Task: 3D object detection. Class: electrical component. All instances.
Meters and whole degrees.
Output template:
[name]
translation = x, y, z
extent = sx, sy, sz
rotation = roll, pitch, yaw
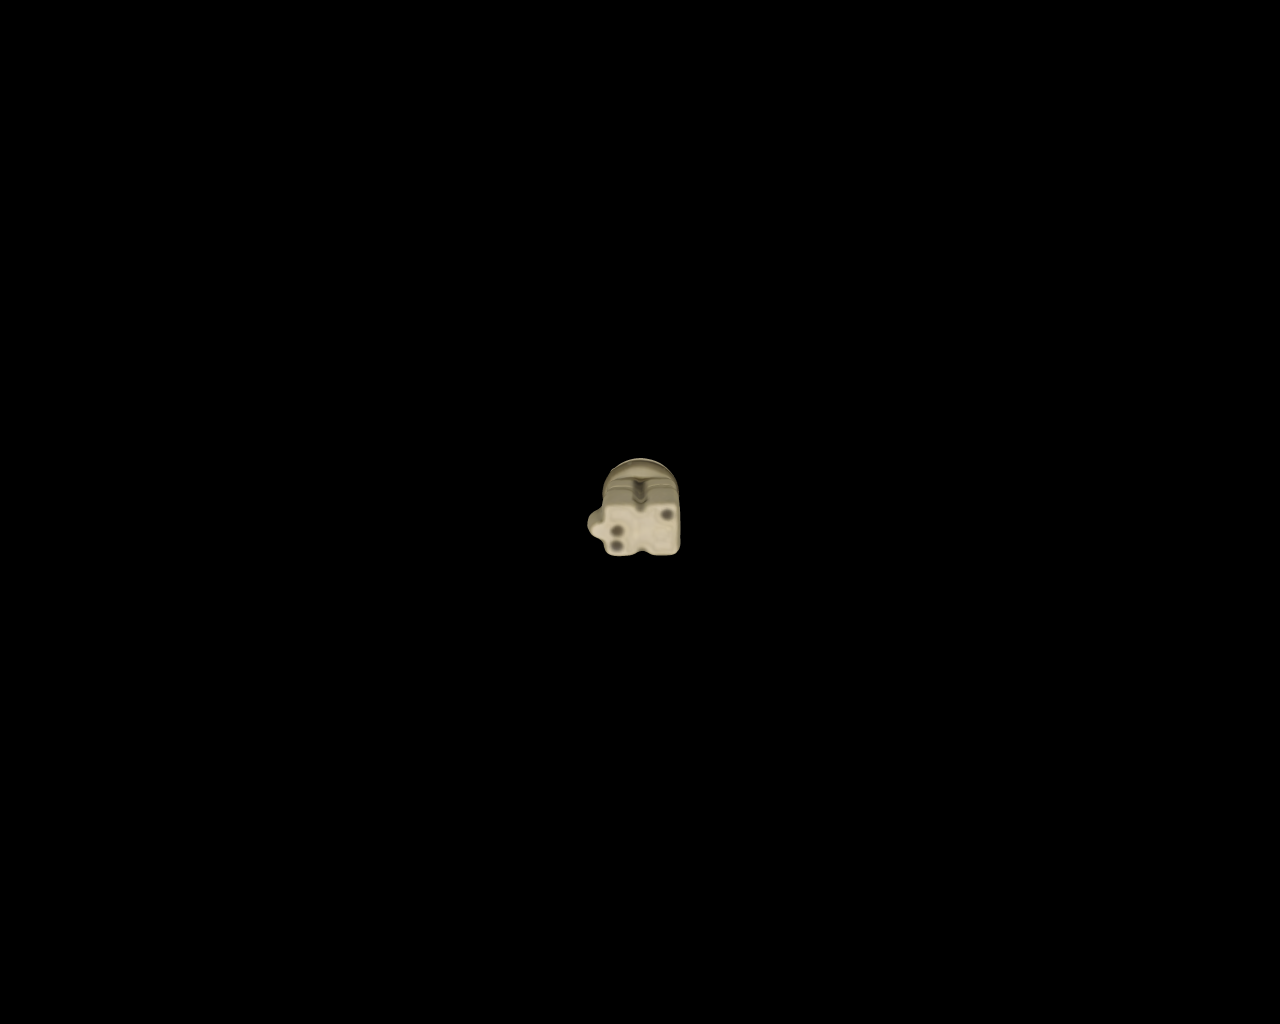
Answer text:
[electrical component]
translation = 0.001, -0.003, 0.650
extent = 0.066, 0.048, 0.055
rotation = 0, 29, 0
